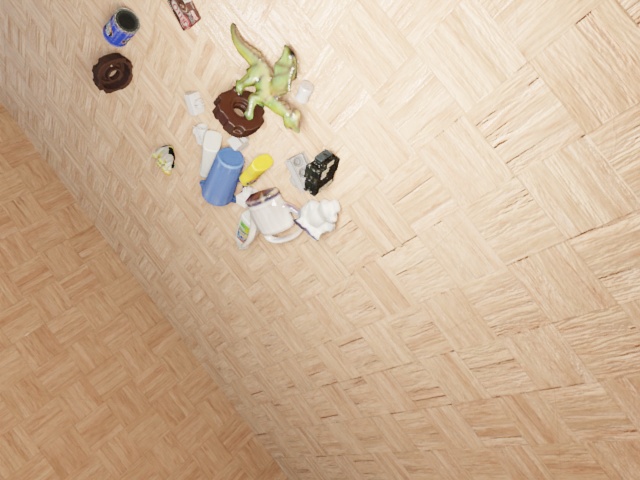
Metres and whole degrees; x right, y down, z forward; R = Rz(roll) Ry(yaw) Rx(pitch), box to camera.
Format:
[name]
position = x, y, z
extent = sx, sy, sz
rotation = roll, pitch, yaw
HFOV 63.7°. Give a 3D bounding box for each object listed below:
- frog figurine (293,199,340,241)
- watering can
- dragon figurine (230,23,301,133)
[frog figurine]
position = 0.005, -0.090, 1.790
extent = 0.158, 0.122, 0.139
rotation = -47, 71, 17
[watering can]
position = -0.216, -0.079, 1.985
extent = 0.345, 0.106, 0.222
rotation = -15, 110, 32
[dragon figurine]
position = -0.155, -0.519, 1.598
extent = 0.241, 0.123, 0.409
rotation = -14, 95, 40
